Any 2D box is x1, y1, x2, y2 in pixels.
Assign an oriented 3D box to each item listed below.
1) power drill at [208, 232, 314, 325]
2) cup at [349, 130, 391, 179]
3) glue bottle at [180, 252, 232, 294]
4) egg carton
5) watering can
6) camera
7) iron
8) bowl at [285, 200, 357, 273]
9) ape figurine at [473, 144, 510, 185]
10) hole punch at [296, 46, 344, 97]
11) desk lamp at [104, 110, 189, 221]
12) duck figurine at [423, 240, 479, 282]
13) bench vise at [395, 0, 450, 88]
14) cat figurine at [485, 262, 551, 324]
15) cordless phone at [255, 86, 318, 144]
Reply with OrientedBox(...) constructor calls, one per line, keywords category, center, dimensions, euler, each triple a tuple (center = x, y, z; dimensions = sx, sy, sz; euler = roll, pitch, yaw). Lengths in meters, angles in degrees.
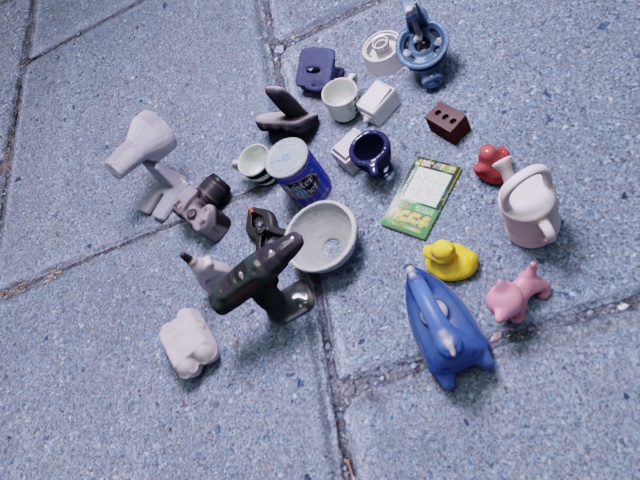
OrientedBox(category="power drill", center=(-0.096, 0.087, 1.141), dimensions=(0.229, 0.209, 0.075), euler=(-32, 55, 7))
OrientedBox(category="cup", center=(0.122, -0.167, 1.242), dimensions=(0.091, 0.095, 0.117), euler=(-19, 58, 16))
OrientedBox(category="glue bottle", center=(-0.249, 0.066, 1.247), dimensions=(0.078, 0.174, 0.037), euler=(-33, 55, 6))
OrientedBox(category="egg carton", center=(-0.284, 0.222, 1.244), dimensions=(0.107, 0.070, 0.150), euler=(-41, 55, 1))
OrientedBox(category="watering can", center=(0.363, -0.074, 1.017), dimensions=(0.101, 0.195, 0.172), euler=(-47, 55, -3))
OrientedBox(category="camera", center=(-0.276, -0.091, 1.387), dimensions=(0.142, 0.101, 0.137), euler=(35, 83, 35))
OrientedBox(category="iron", center=(0.200, 0.126, 1.021), dimensions=(0.118, 0.142, 0.257), euler=(-31, 55, 8))
OrientedBox(category="bowl", center=(0.011, 0.004, 1.216), dimensions=(0.167, 0.075, 0.167), euler=(-11, 60, 20))
OrientedBox(category="ape figurine", center=(0.340, -0.157, 1.135), dimensions=(0.077, 0.092, 0.076), euler=(-20, 57, 15))
OrientedBox(category="hole punch", center=(-0.005, -0.421, 1.438), dimensions=(0.108, 0.091, 0.101), euler=(11, 70, 30))
OrientedBox(category="desk lamp", center=(-0.427, -0.189, 1.440), dimensions=(0.117, 0.214, 0.203), euler=(21, 75, 32))
OrientedBox(category="duck figurine", center=(0.244, 0.031, 1.085), dimensions=(0.104, 0.086, 0.077), euler=(6, 67, 28))
OrientedBox(category="bench vise", center=(0.208, -0.473, 1.285), dimensions=(0.121, 0.220, 0.207), euler=(-30, 55, 8))
OrientedBox(category="cat figurine", center=(0.335, 0.091, 0.990), dimensions=(0.128, 0.118, 0.067), euler=(-47, 55, -3))
OrientedBox(category="cordless phone", center=(-0.100, -0.314, 1.369), dimensions=(0.147, 0.186, 0.094), euler=(5, 67, 28))
